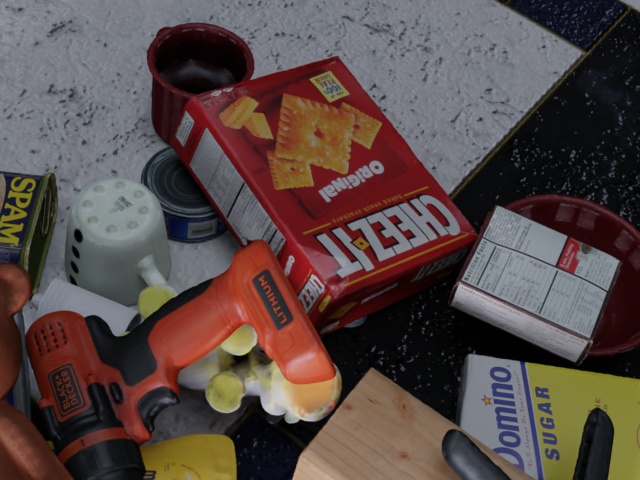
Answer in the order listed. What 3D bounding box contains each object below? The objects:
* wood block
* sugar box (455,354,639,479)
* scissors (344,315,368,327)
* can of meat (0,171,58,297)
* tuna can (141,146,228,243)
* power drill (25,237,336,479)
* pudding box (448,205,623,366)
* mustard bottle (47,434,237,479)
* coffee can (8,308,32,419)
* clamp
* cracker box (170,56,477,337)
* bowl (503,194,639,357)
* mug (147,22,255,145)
[{"bbox_3d":[0.088,0.195,0.734,0.206,0.091,0.090,34,55,14],"label":"wood block"},{"bbox_3d":[0.190,0.145,0.798,0.176,0.048,0.093,8,65,2],"label":"sugar box"},{"bbox_3d":[-0.006,0.001,0.910,0.096,0.016,0.201,6,53,-7],"label":"scissors"},{"bbox_3d":[-0.261,-0.009,0.848,0.084,0.057,0.102,6,52,-2],"label":"can of meat"},{"bbox_3d":[-0.111,-0.042,0.911,0.086,0.034,0.086,5,53,-7],"label":"tuna can"},{"bbox_3d":[-0.088,0.096,0.692,0.187,0.057,0.184,-26,62,-3],"label":"power drill"},{"bbox_3d":[0.168,0.033,0.832,0.113,0.039,0.090,24,55,11],"label":"pudding box"},{"bbox_3d":[-0.153,0.180,0.722,0.191,0.058,0.096,1,57,-9],"label":"mustard bottle"},{"bbox_3d":[-0.276,0.093,0.738,0.140,0.103,0.103,-5,55,-13],"label":"coffee can"},{"bbox_3d":[0.161,0.183,0.673,0.120,0.039,0.171,-16,64,-14],"label":"clamp"},{"bbox_3d":[0.004,-0.043,0.882,0.163,0.072,0.214,-21,65,-35],"label":"cracker box"},{"bbox_3d":[0.203,0.040,0.892,0.162,0.055,0.162,5,53,-6],"label":"bowl"},{"bbox_3d":[-0.115,-0.140,0.954,0.093,0.082,0.117,-27,63,-27],"label":"mug"}]
